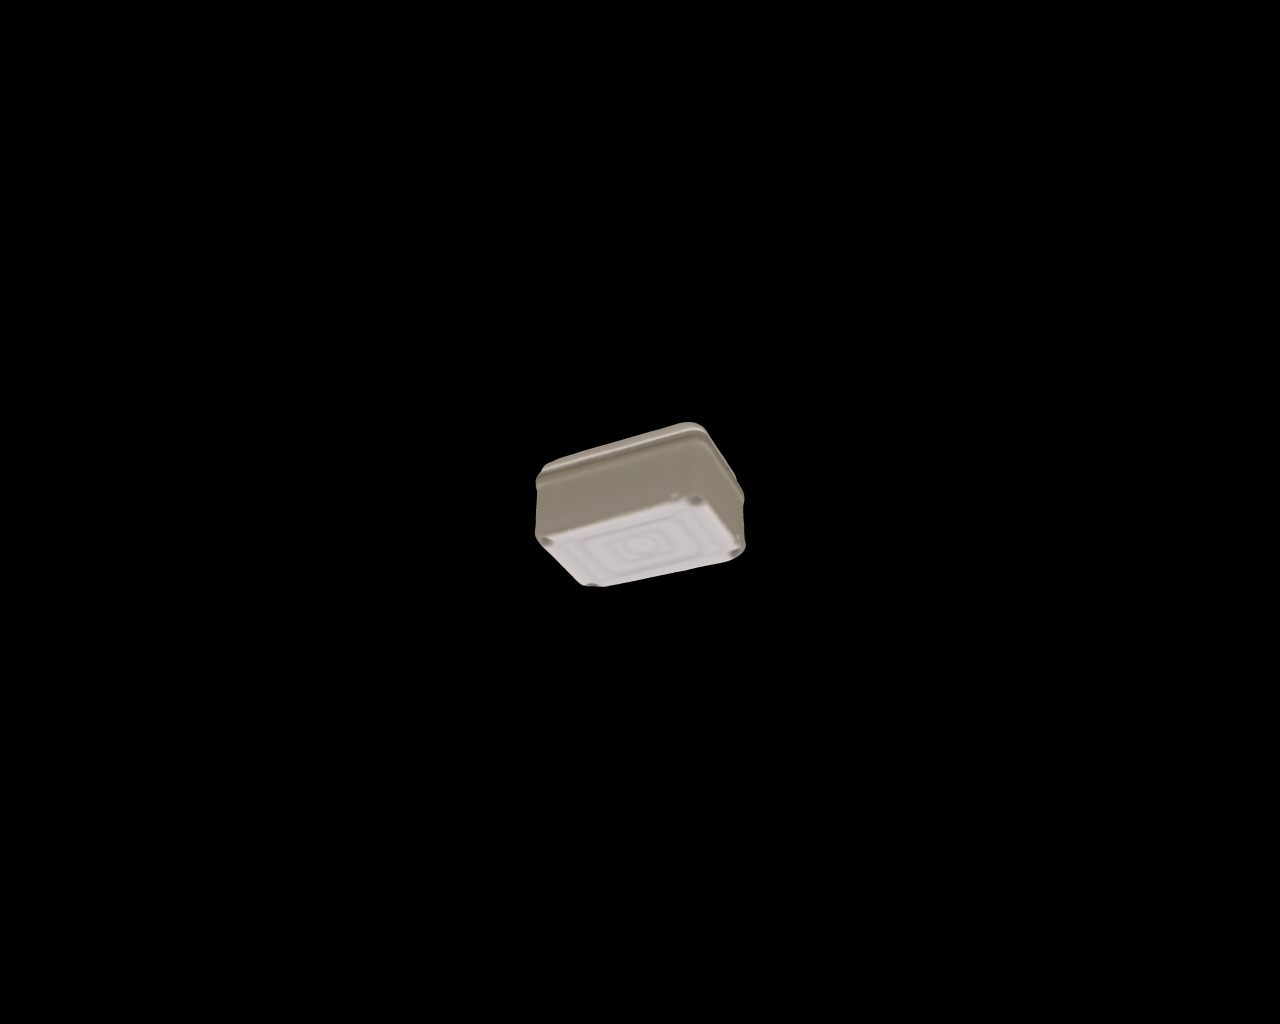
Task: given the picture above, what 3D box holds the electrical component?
[{"bbox_3d":[0.001,-0.003,0.650,0.113,0.057,0.078,-14,-36,20],"label":"electrical component"}]
